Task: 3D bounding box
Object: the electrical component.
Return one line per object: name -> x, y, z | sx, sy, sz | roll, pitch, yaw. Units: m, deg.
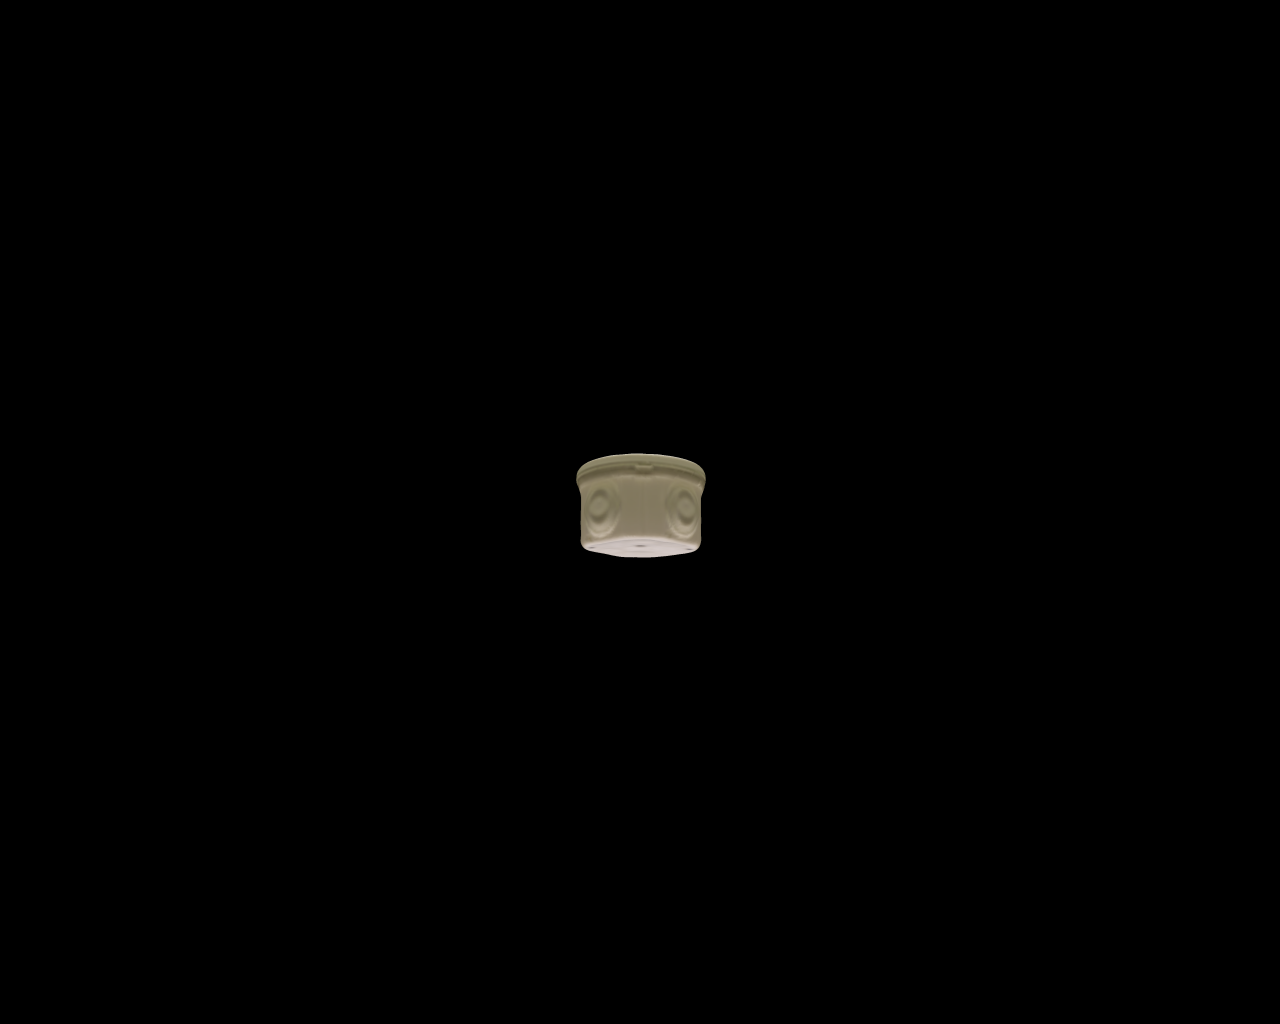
electrical component -> 0.001, -0.003, 0.650 | 0.080, 0.051, 0.080 | 0, -12, 0
